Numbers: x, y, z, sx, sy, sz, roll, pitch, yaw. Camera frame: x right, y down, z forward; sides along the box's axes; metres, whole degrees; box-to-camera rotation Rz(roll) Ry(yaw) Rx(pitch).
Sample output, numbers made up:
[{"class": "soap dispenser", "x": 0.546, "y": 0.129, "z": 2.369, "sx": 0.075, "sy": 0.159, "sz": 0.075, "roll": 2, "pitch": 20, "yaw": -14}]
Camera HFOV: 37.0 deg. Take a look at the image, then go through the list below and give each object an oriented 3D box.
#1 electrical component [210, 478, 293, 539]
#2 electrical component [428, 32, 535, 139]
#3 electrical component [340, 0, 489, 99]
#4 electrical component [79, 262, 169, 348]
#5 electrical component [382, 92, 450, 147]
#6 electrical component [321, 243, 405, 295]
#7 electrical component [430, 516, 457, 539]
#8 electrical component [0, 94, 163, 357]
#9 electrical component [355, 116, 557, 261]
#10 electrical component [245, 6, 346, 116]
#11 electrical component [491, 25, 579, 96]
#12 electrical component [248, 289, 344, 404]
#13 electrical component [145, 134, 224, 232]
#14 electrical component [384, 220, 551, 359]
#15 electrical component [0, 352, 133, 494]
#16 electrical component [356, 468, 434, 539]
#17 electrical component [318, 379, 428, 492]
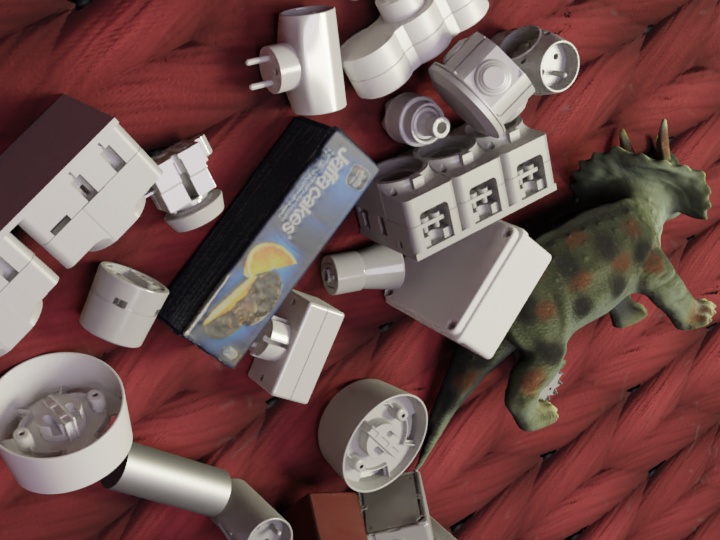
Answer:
[{"class": "electrical component", "x": -0.087, "y": 0.225, "z": 0.914, "sx": 0.043, "sy": 0.077, "sz": 0.079, "roll": -36, "pitch": 122, "yaw": -19}, {"class": "electrical component", "x": 0.098, "y": -0.149, "z": 0.868, "sx": 0.051, "sy": 0.080, "sz": 0.080, "roll": -46, "pitch": 125, "yaw": 1}, {"class": "electrical component", "x": 0.036, "y": -0.207, "z": 0.863, "sx": 0.138, "sy": 0.052, "sz": 0.073, "roll": -42, "pitch": 124, "yaw": -15}, {"class": "electrical component", "x": -0.178, "y": 0.027, "z": 0.804, "sx": 0.055, "sy": 0.055, "sz": 0.047, "roll": 21, "pitch": 98, "yaw": -36}, {"class": "electrical component", "x": 0.050, "y": -0.123, "z": 0.894, "sx": 0.043, "sy": 0.062, "sz": 0.043, "roll": -11, "pitch": 112, "yaw": -30}, {"class": "electrical component", "x": 0.000, "y": 0.000, "z": 0.918, "sx": 0.065, "sy": 0.044, "sz": 0.044, "roll": -10, "pitch": 111, "yaw": -25}, {"class": "electrical component", "x": 0.077, "y": 0.291, "z": 1.016, "sx": 0.063, "sy": 0.121, "sz": 0.078, "roll": -31, "pitch": 120, "yaw": -18}, {"class": "electrical component", "x": -0.228, "y": -0.024, "z": 0.721, "sx": 0.186, "sy": 0.105, "sz": 0.060, "roll": -48, "pitch": 125, "yaw": -11}, {"class": "electrical component", "x": 0.077, "y": -0.076, "z": 0.911, "sx": 0.150, "sy": 0.089, "sz": 0.061, "roll": -27, "pitch": 119, "yaw": -23}, {"class": "electrical component", "x": -0.052, "y": -0.158, "z": 0.828, "sx": 0.079, "sy": 0.044, "sz": 0.077, "roll": -19, "pitch": 115, "yaw": -27}, {"class": "electrical component", "x": 0.136, "y": -0.167, "z": 0.926, "sx": 0.079, "sy": 0.077, "sz": 0.044, "roll": -49, "pitch": 125, "yaw": -9}, {"class": "electrical component", "x": -0.068, "y": 0.058, "z": 0.888, "sx": 0.076, "sy": 0.047, "sz": 0.083, "roll": 21, "pitch": 94, "yaw": -36}, {"class": "electrical component", "x": -0.133, "y": -0.062, "z": 0.808, "sx": 0.066, "sy": 0.048, "sz": 0.055, "roll": -34, "pitch": 113, "yaw": -20}, {"class": "electrical component", "x": 0.092, "y": 0.006, "z": 0.938, "sx": 0.056, "sy": 0.109, "sz": 0.108, "roll": 34, "pitch": 86, "yaw": -39}, {"class": "electrical component", "x": -0.217, "y": 0.112, "z": 0.783, "sx": 0.099, "sy": 0.099, "sz": 0.064, "roll": -25, "pitch": 125, "yaw": -24}, {"class": "electrical component", "x": 0.033, "y": 0.231, "z": 0.989, "sx": 0.062, "sy": 0.096, "sz": 0.061, "roll": -12, "pitch": 116, "yaw": 2}, {"class": "electrical component", "x": 0.013, "y": 0.147, "z": 0.961, "sx": 0.099, "sy": 0.064, "sz": 0.099, "roll": -11, "pitch": 112, "yaw": -30}]
